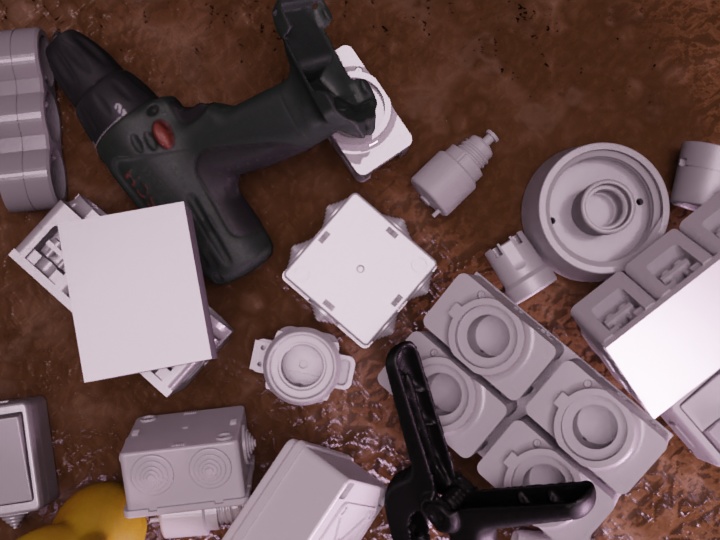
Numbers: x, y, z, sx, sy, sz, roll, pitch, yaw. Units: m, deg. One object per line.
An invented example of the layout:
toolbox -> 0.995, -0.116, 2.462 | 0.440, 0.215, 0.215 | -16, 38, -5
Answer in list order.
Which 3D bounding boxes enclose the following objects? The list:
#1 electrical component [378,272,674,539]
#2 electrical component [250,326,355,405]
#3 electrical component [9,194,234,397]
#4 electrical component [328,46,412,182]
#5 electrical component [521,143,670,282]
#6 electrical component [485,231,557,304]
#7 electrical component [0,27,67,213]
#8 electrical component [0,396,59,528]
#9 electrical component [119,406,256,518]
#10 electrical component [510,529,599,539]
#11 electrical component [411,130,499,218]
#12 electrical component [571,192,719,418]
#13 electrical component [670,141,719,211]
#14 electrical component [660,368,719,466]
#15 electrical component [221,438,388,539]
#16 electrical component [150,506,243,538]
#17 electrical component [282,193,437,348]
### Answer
electrical component -> 0.117, 0.100, 0.778 | 0.186, 0.060, 0.105 | 41, 100, 15
electrical component -> -0.043, 0.071, 0.810 | 0.078, 0.057, 0.058 | 12, 88, -1
electrical component -> -0.170, 0.018, 0.793 | 0.150, 0.089, 0.061 | 42, 88, 1
electrical component -> -0.005, -0.118, 0.819 | 0.050, 0.055, 0.089 | -34, 89, -2
electrical component -> 0.182, -0.045, 0.817 | 0.108, 0.060, 0.108 | 0, 88, -1
electrical component -> 0.122, -0.002, 0.826 | 0.040, 0.040, 0.046 | -32, 83, -2
electrical component -> -0.270, -0.112, 0.815 | 0.074, 0.052, 0.138 | -6, 88, -1
electrical component -> -0.266, 0.146, 0.801 | 0.062, 0.061, 0.096 | -8, 88, -2
electrical component -> -0.125, 0.137, 0.786 | 0.100, 0.099, 0.048 | -6, 101, -2
electrical component -> 0.156, 0.205, 0.816 | 0.077, 0.044, 0.079 | 8, 87, -1
electrical component -> 0.075, -0.077, 0.827 | 0.078, 0.040, 0.040 | -44, 89, -3
electrical component -> 0.241, 0.022, 0.787 | 0.150, 0.061, 0.089 | -38, 124, 2
electrical component -> 0.269, -0.069, 0.824 | 0.055, 0.055, 0.047 | 15, 91, -1
electrical component -> 0.281, 0.094, 0.814 | 0.096, 0.061, 0.061 | -41, 89, -2
electrical component -> -0.040, 0.185, 0.777 | 0.056, 0.109, 0.108 | 33, 87, 24
electrical component -> -0.117, 0.180, 0.813 | 0.078, 0.040, 0.040 | -4, 88, -1
electrical component -> 0.000, 0.000, 0.818 | 0.100, 0.048, 0.099 | 41, 88, 1
